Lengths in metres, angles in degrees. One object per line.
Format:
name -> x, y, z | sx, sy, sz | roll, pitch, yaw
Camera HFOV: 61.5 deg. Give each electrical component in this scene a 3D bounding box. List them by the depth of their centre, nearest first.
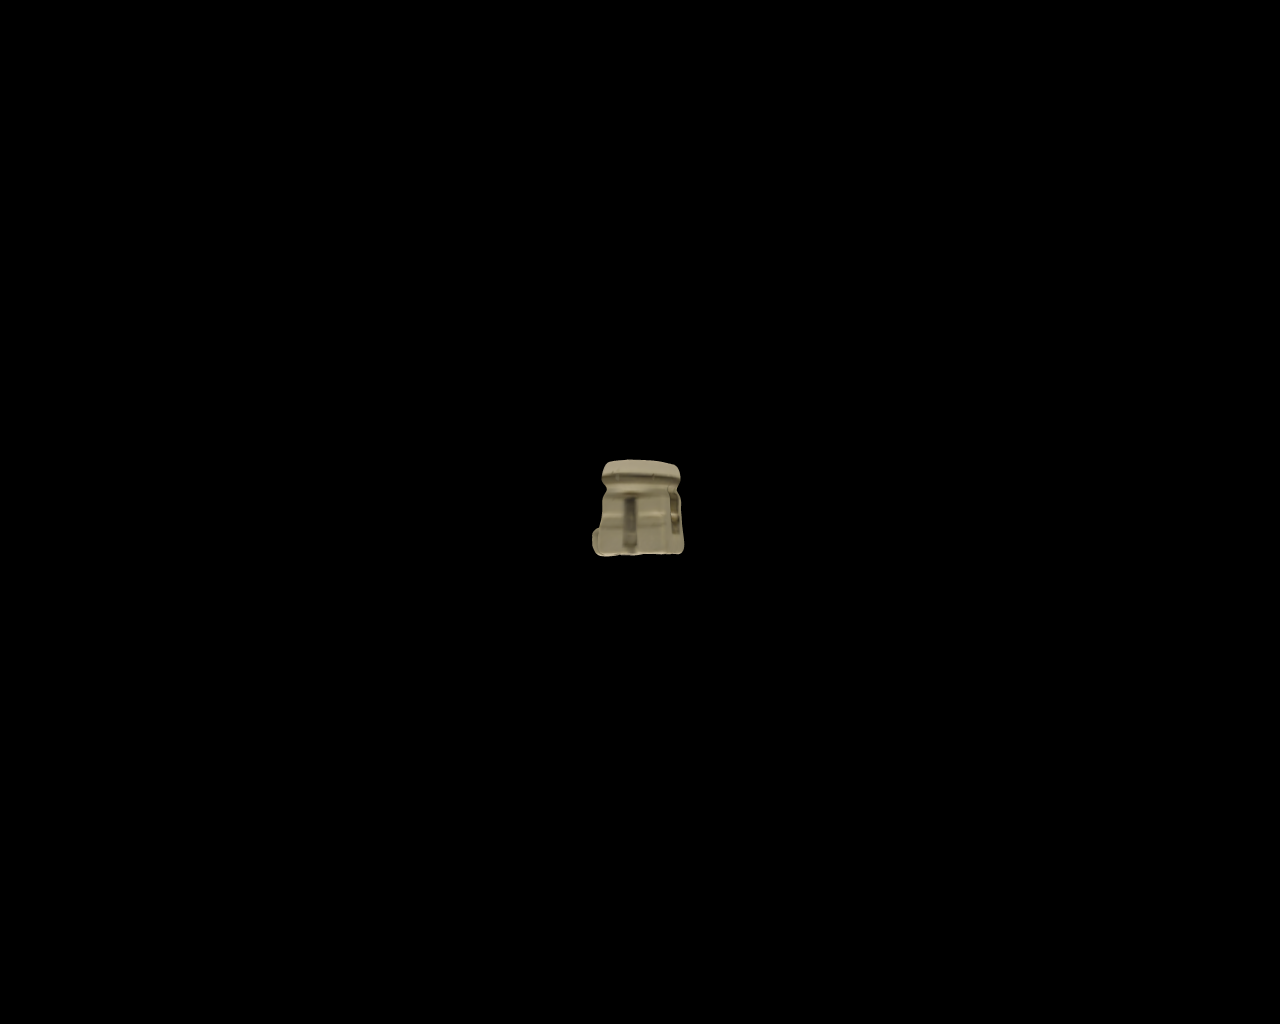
electrical component -> 0.001, -0.003, 0.650 | 0.066, 0.055, 0.048 | -1, -4, 20
